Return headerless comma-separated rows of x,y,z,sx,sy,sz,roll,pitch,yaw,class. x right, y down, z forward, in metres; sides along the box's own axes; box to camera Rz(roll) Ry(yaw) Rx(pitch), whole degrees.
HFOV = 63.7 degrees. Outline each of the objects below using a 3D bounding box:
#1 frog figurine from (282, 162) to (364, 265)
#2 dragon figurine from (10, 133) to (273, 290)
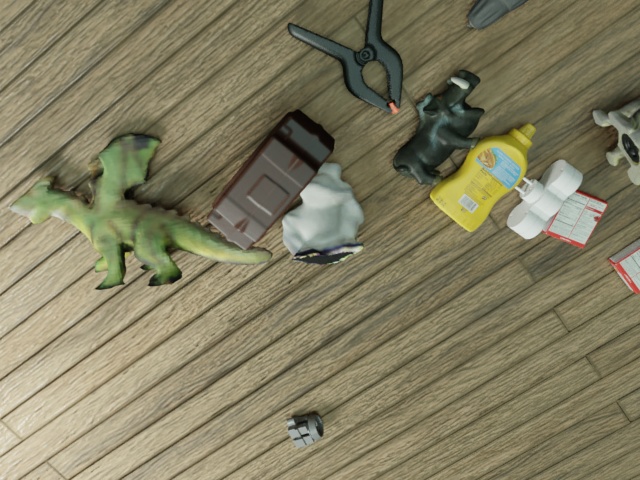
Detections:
0.003,-0.043,0.857,0.137,0.121,0.162,-12,72,13,frog figurine
-0.293,-0.054,0.844,0.410,0.123,0.241,-7,100,1,dragon figurine
